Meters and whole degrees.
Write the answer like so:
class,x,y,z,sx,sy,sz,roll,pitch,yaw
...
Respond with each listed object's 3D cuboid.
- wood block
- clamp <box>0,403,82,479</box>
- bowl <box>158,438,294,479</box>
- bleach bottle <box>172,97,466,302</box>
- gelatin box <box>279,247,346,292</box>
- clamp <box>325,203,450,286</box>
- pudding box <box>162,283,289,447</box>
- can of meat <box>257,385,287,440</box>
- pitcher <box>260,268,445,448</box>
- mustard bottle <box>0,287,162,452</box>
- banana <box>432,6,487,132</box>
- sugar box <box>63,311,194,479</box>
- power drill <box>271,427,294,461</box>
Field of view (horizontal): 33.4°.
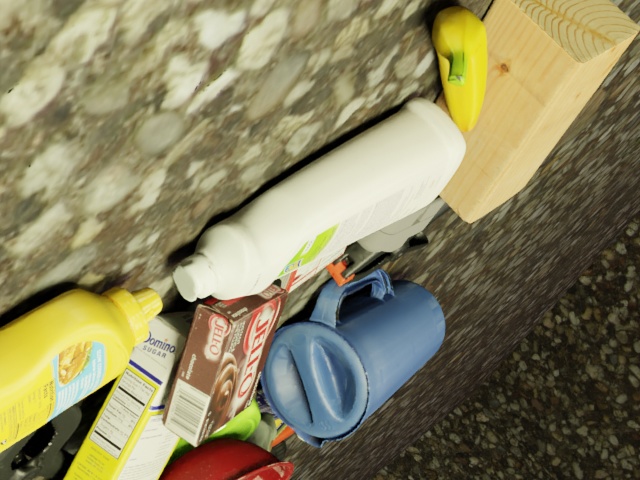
class,x,y,z,sx,sy,sz,roll,pitch,yaw
wood block,0.164,-0.120,0.906,0.090,0.091,0.206,-31,161,-36
clamp,-0.223,0.164,0.806,0.164,0.036,0.210,-27,157,-50
bowl,-0.104,0.226,0.955,0.162,0.055,0.162,-30,158,-14
bleach bottle,-0.003,-0.023,0.809,0.250,0.068,0.103,-29,160,-36
gelatin box,-0.006,0.001,0.922,0.073,0.030,0.089,-36,165,-26
clamp,0.080,-0.006,1.096,0.171,0.039,0.120,-28,157,-42
pudding box,-0.073,0.091,0.826,0.089,0.039,0.114,-26,141,-61
can of meat,-0.087,0.215,1.238,0.102,0.057,0.083,-50,161,22
pitcher,0.050,0.114,1.208,0.149,0.145,0.242,-38,173,32
mustard bottle,-0.177,0.081,0.660,0.191,0.058,0.096,-32,155,-34
banana,0.103,-0.131,0.794,0.197,0.037,0.069,19,82,-78
sugar box,-0.141,0.142,0.863,0.176,0.048,0.093,-63,162,6
power drill,-0.083,0.272,1.393,0.184,0.057,0.188,-26,157,-45
